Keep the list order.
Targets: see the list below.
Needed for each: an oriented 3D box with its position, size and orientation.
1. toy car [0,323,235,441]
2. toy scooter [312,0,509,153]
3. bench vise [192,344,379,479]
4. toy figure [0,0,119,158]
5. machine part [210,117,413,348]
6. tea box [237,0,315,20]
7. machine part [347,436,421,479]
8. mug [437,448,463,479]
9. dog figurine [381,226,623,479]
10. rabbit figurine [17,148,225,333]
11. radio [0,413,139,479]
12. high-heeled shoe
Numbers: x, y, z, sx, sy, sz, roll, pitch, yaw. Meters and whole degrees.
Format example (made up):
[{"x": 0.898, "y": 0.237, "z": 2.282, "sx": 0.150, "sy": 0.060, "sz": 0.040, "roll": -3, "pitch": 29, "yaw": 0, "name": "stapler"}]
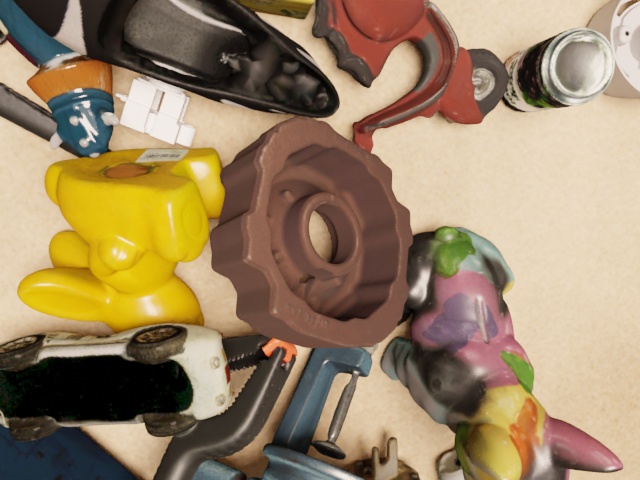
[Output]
[{"x": -0.164, "y": 0.105, "z": 0.405, "sx": 0.202, "sy": 0.056, "sz": 0.073, "roll": -6, "pitch": 101, "yaw": 13, "name": "toy car"}, {"x": 0.056, "y": -0.147, "z": 0.437, "sx": 0.135, "sy": 0.075, "sz": 0.183, "roll": -40, "pitch": 106, "yaw": 6, "name": "toy scooter"}, {"x": -0.019, "y": 0.181, "z": 0.457, "sx": 0.128, "sy": 0.224, "sz": 0.240, "roll": 52, "pitch": 53, "yaw": -44, "name": "bench vise"}, {"x": -0.187, "y": -0.136, "z": 0.389, "sx": 0.064, "sy": 0.058, "sz": 0.154, "roll": -4, "pitch": 113, "yaw": 34, "name": "toy figure"}, {"x": -0.001, "y": -0.001, "z": 0.414, "sx": 0.179, "sy": 0.056, "sz": 0.179, "roll": 13, "pitch": 69, "yaw": -39, "name": "machine part"}, {"x": -0.042, "y": -0.266, "z": 0.404, "sx": 0.098, "sy": 0.068, "sz": 0.169, "roll": 4, "pitch": 101, "yaw": -8, "name": "tea box"}, {"x": 0.060, "y": 0.307, "z": 0.521, "sx": 0.079, "sy": 0.079, "sz": 0.243, "roll": -2, "pitch": 101, "yaw": -6, "name": "machine part"}, {"x": 0.152, "y": 0.262, "z": 0.527, "sx": 0.109, "sy": 0.081, "sz": 0.107, "roll": -29, "pitch": 91, "yaw": 4, "name": "mug"}, {"x": 0.128, "y": 0.095, "z": 0.417, "sx": 0.108, "sy": 0.219, "sz": 0.191, "roll": -1, "pitch": 102, "yaw": -10, "name": "dog figurine"}, {"x": -0.148, "y": 0.022, "z": 0.428, "sx": 0.162, "sy": 0.122, "sz": 0.173, "roll": -6, "pitch": 120, "yaw": -2, "name": "rabbit figurine"}, {"x": -0.241, "y": 0.219, "z": 0.437, "sx": 0.073, "sy": 0.131, "sz": 0.229, "roll": -36, "pitch": 104, "yaw": 22, "name": "radio"}, {"x": -0.077, "y": -0.126, "z": 0.348, "sx": 0.145, "sy": 0.249, "sz": 0.086, "roll": 34, "pitch": 109, "yaw": 10, "name": "high-heeled shoe"}]
